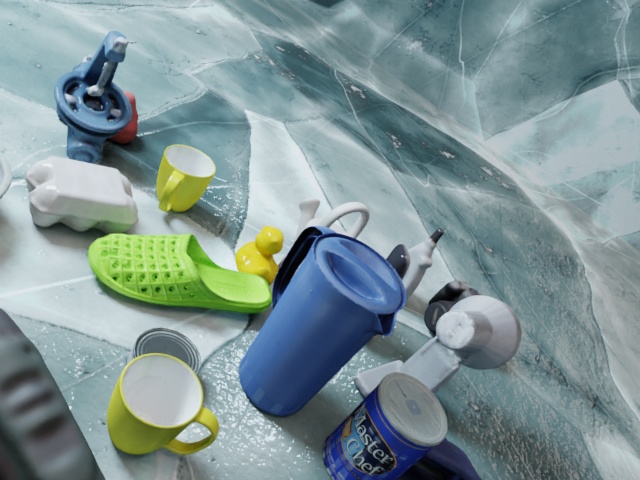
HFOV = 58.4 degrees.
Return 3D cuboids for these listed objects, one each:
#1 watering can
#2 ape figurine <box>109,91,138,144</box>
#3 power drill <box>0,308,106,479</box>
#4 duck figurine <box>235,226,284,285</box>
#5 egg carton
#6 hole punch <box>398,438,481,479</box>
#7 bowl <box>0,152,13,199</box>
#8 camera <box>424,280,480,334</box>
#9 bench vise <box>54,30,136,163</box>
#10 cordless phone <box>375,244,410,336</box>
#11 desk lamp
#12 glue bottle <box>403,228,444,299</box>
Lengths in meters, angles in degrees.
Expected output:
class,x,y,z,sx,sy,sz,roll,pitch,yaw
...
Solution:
class,x,y,z,sx,sy,sz,roll,pitch,yaw
watering can,0.007,0.003,0.972,0.172,0.194,0.101,45,31,15
ape figurine,-0.355,-0.226,1.025,0.076,0.092,0.078,49,32,22
power drill,-0.266,0.158,0.451,0.229,0.208,0.076,43,30,13
duck figurine,-0.092,0.020,0.955,0.078,0.086,0.104,23,32,-22
egg carton,-0.342,-0.062,0.827,0.151,0.069,0.107,8,40,-40
hole punch,0.163,0.306,0.805,0.109,0.091,0.101,33,30,-5
bowl,-0.474,-0.071,0.697,0.168,0.074,0.167,26,31,-17
camera,0.274,0.141,1.147,0.137,0.100,0.143,12,37,-36
bench vise,-0.373,-0.260,0.926,0.122,0.219,0.207,-4,48,-48
cordless phone,0.095,0.061,0.990,0.094,0.185,0.147,20,33,-26
desk lamp,0.195,0.181,0.894,0.204,0.213,0.117,-3,48,-48
glue bottle,0.187,0.043,1.124,0.037,0.173,0.078,11,38,-37
